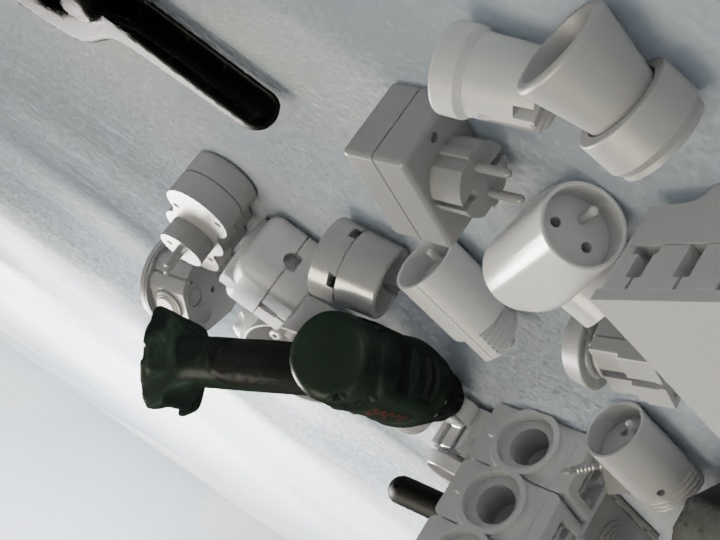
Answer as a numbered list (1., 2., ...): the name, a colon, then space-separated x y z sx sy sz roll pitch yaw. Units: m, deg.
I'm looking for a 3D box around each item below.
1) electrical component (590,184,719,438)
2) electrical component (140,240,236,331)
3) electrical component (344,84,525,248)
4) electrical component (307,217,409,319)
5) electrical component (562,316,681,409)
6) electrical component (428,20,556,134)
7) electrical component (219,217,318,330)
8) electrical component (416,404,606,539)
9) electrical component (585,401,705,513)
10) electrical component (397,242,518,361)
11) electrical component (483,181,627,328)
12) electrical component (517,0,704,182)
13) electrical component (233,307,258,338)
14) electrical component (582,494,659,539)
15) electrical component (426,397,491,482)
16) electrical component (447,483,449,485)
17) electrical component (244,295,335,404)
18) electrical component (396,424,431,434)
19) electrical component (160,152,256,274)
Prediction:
1. electrical component: 0.186 0.036 0.458 0.150 0.061 0.089 44 159 -23
2. electrical component: -0.144 0.010 0.919 0.051 0.080 0.080 17 154 31
3. electrical component: 0.045 -0.047 0.519 0.077 0.047 0.065 18 154 40
4. electrical component: 0.000 0.000 0.695 0.047 0.055 0.055 24 158 19
5. electrical component: 0.142 0.043 0.573 0.055 0.048 0.066 7 147 40
6. electrical component: 0.057 -0.078 0.440 0.046 0.040 0.040 20 156 25
7. electrical component: -0.064 0.001 0.802 0.059 0.053 0.095 36 161 -3
8. electrical component: 0.109 0.183 0.794 0.089 0.150 0.061 16 154 44
9. electrical component: 0.187 0.126 0.694 0.081 0.043 0.043 44 159 -23
10. electrical component: 0.065 0.020 0.649 0.081 0.043 0.043 43 159 -22
11. electrical component: 0.107 0.001 0.527 0.079 0.043 0.077 40 159 -1
12. electrical component: 0.093 -0.066 0.400 0.055 0.045 0.045 39 160 -11
13. electrical component: -0.079 0.055 0.968 0.062 0.043 0.043 31 160 9
14. electrical component: 0.182 0.208 0.888 0.100 0.048 0.100 44 159 -25
15. electrical component: 0.090 0.147 0.876 0.078 0.057 0.058 42 163 -26
16. electrical component: 0.106 0.174 0.935 0.055 0.047 0.055 31 160 12
17. electrical component: -0.043 0.064 0.898 0.099 0.064 0.099 31 160 13
18. electrical component: 0.047 0.113 0.904 0.040 0.040 0.046 34 155 4
19. electrical component: -0.122 -0.028 0.799 0.052 0.073 0.138 35 161 0
